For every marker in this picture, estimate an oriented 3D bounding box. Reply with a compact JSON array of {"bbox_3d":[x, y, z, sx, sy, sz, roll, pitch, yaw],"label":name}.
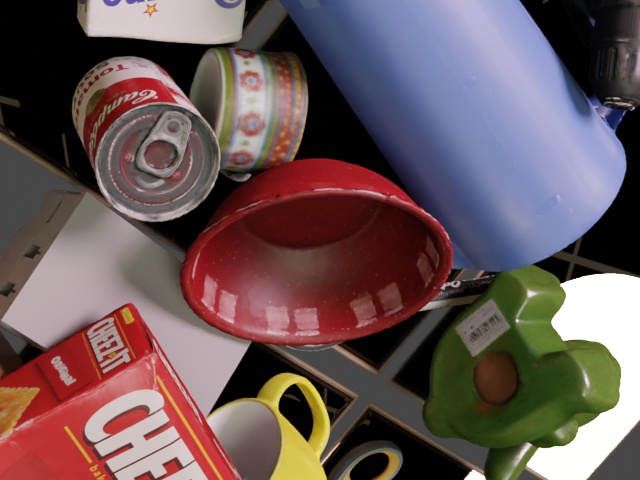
[{"bbox_3d":[0.087,0.041,0.780,0.121,0.020,0.020,-7,117,-18],"label":"marker"}]

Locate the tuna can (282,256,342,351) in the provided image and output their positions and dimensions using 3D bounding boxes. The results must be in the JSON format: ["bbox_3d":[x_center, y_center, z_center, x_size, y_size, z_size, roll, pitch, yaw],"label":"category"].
[{"bbox_3d":[-0.005,0.033,0.733,0.086,0.034,0.086,-8,117,-17],"label":"tuna can"}]

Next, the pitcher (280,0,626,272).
[{"bbox_3d":[0.082,-0.112,0.647,0.145,0.149,0.242,-16,127,37],"label":"pitcher"}]

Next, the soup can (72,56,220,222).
[{"bbox_3d":[-0.102,-0.061,0.611,0.068,0.102,0.068,-8,117,-17],"label":"soup can"}]

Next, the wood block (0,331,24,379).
[{"bbox_3d":[-0.224,0.105,0.651,0.090,0.091,0.206,-30,121,-7],"label":"wood block"}]

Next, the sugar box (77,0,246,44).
[{"bbox_3d":[-0.081,-0.199,0.586,0.093,0.048,0.176,-1,114,-20],"label":"sugar box"}]

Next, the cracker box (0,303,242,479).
[{"bbox_3d":[-0.157,0.162,0.609,0.213,0.072,0.164,-30,121,-7],"label":"cracker box"}]

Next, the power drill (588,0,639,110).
[{"bbox_3d":[0.239,-0.155,0.673,0.187,0.057,0.184,13,86,-43],"label":"power drill"}]

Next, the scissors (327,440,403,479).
[{"bbox_3d":[-0.014,0.204,0.823,0.201,0.016,0.096,-3,114,-20],"label":"scissors"}]

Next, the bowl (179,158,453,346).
[{"bbox_3d":[-0.004,0.001,0.642,0.162,0.055,0.162,-4,144,-3],"label":"bowl"}]
